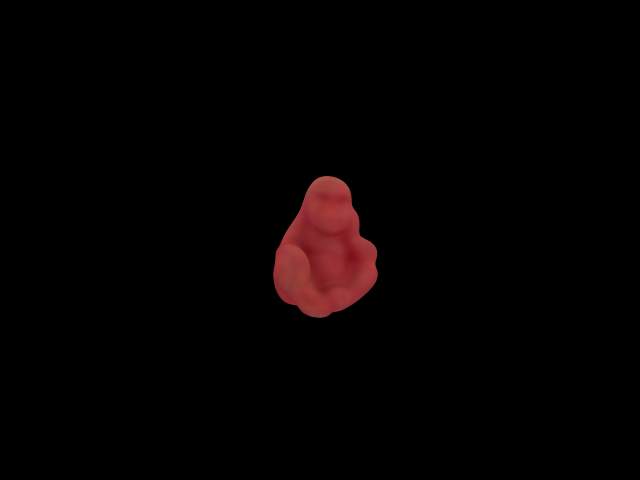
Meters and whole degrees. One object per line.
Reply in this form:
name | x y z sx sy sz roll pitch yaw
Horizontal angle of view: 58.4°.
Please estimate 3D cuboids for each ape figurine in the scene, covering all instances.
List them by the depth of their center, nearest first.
ape figurine | 0.004 0.001 0.400 0.078 0.092 0.076 -1 5 -15
